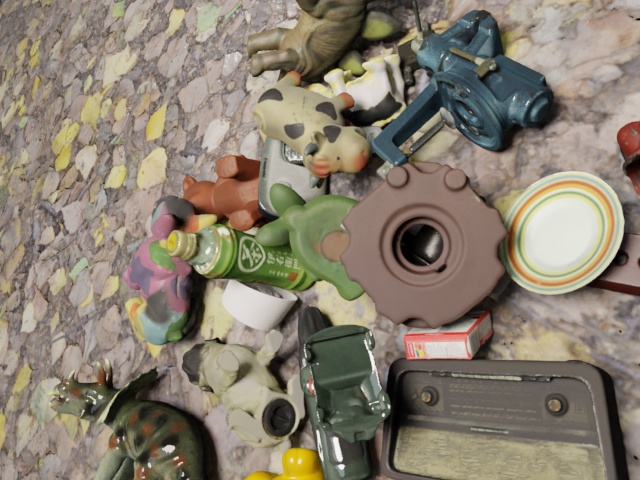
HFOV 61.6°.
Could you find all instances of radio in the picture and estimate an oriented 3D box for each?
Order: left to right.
[{"bbox_3d":[0.181,0.189,0.553,0.230,0.073,0.131,-7,71,34],"label":"radio"}]

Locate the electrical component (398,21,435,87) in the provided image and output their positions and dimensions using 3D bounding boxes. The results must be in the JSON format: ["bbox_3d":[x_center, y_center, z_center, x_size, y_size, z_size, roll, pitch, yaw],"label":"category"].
[{"bbox_3d":[0.141,-0.270,0.778,0.063,0.021,0.094,-15,66,32],"label":"electrical component"}]

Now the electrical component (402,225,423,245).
[{"bbox_3d":[0.123,-0.028,0.691,0.119,0.047,0.075,40,99,37],"label":"electrical component"}]

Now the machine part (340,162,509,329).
[{"bbox_3d":[0.108,0.006,0.570,0.179,0.056,0.179,0,92,12],"label":"machine part"}]

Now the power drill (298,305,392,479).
[{"bbox_3d":[0.012,0.160,0.621,0.207,0.086,0.232,113,147,-63],"label":"power drill"}]

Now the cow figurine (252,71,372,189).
[{"bbox_3d":[-0.012,-0.146,0.719,0.195,0.085,0.127,33,59,30],"label":"cow figurine"}]

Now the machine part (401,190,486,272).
[{"bbox_3d":[0.136,0.000,0.620,0.084,0.039,0.139,39,100,34],"label":"machine part"}]

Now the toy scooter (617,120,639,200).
[{"bbox_3d":[0.334,-0.054,0.488,0.075,0.135,0.184,-37,57,18],"label":"toy scooter"}]

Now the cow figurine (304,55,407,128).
[{"bbox_3d":[0.045,-0.205,0.795,0.167,0.068,0.098,-8,107,36],"label":"cow figurine"}]

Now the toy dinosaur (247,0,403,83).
[{"bbox_3d":[0.021,-0.344,0.755,0.471,0.198,0.105,128,137,-53],"label":"toy dinosaur"}]

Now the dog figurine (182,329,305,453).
[{"bbox_3d":[-0.116,0.217,0.765,0.190,0.121,0.172,-27,72,54],"label":"dog figurine"}]

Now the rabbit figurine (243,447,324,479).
[{"bbox_3d":[-0.067,0.333,0.623,0.122,0.173,0.162,-26,56,22],"label":"rabbit figurine"}]

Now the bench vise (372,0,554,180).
[{"bbox_3d":[0.149,-0.172,0.669,0.240,0.128,0.224,-43,64,1],"label":"bench vise"}]

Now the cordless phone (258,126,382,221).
[{"bbox_3d":[0.006,-0.095,0.782,0.184,0.088,0.146,-6,65,21],"label":"cordless phone"}]

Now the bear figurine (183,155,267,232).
[{"bbox_3d":[-0.165,-0.067,0.866,0.196,0.132,0.120,-9,97,27],"label":"bear figurine"}]

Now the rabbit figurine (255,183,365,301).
[{"bbox_3d":[-0.001,-0.002,0.696,0.170,0.159,0.121,-153,81,-83],"label":"rabbit figurine"}]

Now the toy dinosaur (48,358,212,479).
[{"bbox_3d":[-0.240,0.312,0.800,0.405,0.131,0.192,17,85,33],"label":"toy dinosaur"}]

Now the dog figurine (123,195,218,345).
[{"bbox_3d":[-0.228,0.041,0.835,0.219,0.108,0.191,-49,51,44],"label":"dog figurine"}]
